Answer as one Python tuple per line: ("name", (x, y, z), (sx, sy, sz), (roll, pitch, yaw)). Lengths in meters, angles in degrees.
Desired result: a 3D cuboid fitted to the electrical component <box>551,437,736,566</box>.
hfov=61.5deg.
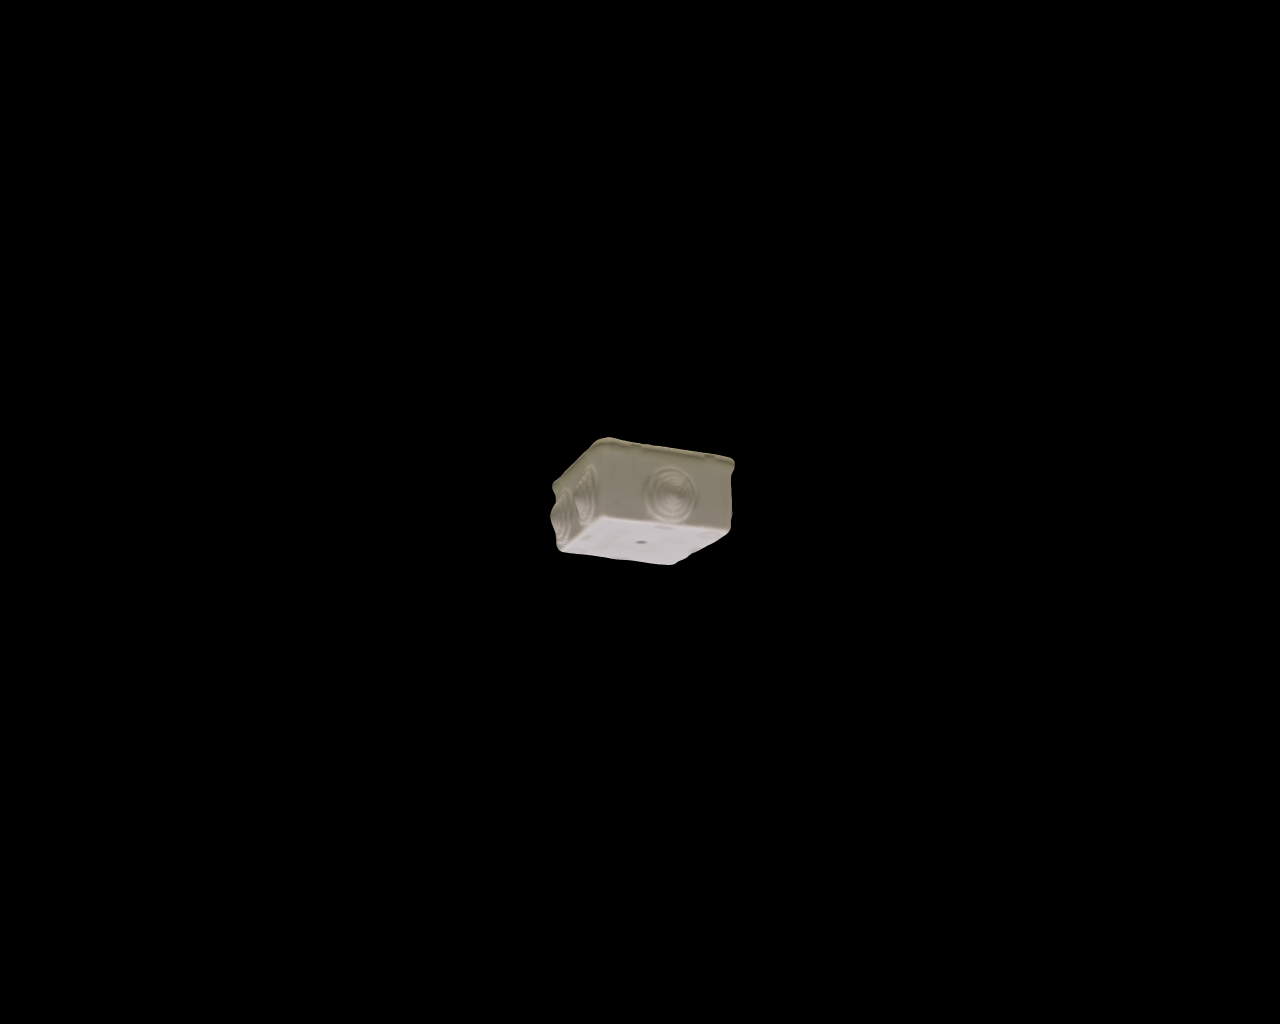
("electrical component", (0.001, -0.003, 0.650), (0.100, 0.048, 0.099), (8, -20, -22))
